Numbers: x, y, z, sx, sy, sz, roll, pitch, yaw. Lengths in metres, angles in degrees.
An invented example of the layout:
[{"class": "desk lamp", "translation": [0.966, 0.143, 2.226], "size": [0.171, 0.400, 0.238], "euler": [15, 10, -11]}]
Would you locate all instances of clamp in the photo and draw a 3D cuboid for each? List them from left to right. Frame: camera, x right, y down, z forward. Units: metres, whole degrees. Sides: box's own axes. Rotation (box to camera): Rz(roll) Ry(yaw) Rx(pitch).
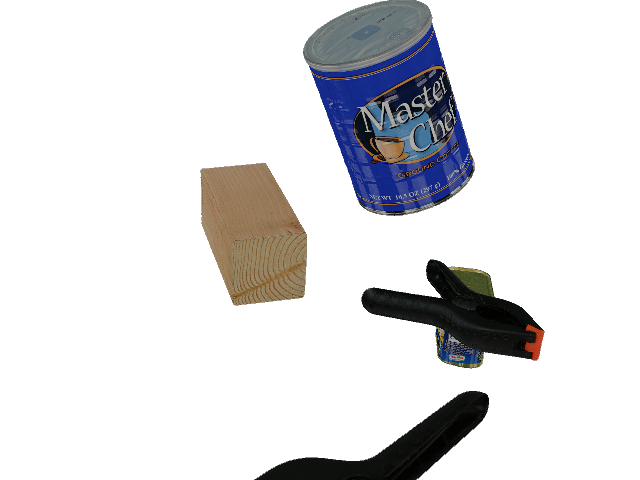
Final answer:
[{"class": "clamp", "translation": [0.028, 0.157, 0.650], "size": [0.210, 0.036, 0.164], "euler": [-7, 30, 3]}, {"class": "clamp", "translation": [0.138, 0.064, 1.015], "size": [0.172, 0.039, 0.120], "euler": [21, 35, 26]}]

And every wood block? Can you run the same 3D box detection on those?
[{"class": "wood block", "translation": [-0.087, -0.013, 1.330], "size": [0.090, 0.090, 0.206], "euler": [-6, 29, -15]}]

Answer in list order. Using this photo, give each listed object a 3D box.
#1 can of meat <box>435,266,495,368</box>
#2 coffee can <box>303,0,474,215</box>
[{"class": "can of meat", "translation": [0.164, 0.088, 1.230], "size": [0.057, 0.084, 0.102], "euler": [6, 20, 2]}, {"class": "coffee can", "translation": [0.057, -0.106, 0.853], "size": [0.103, 0.140, 0.103], "euler": [-16, 32, 10]}]
